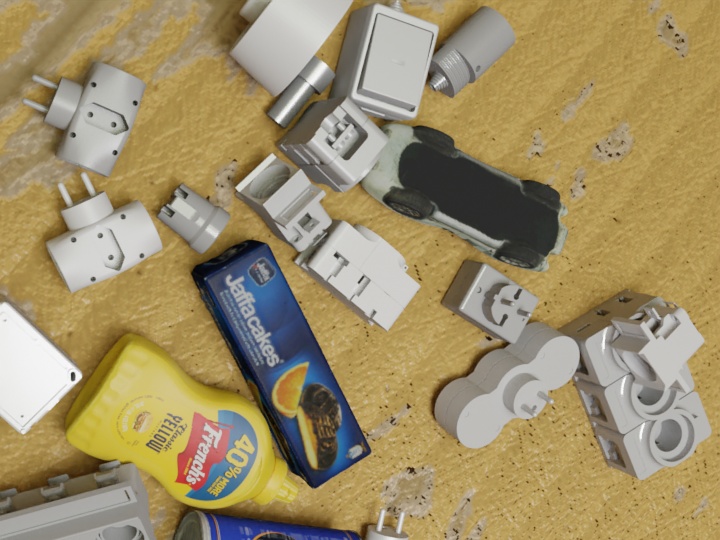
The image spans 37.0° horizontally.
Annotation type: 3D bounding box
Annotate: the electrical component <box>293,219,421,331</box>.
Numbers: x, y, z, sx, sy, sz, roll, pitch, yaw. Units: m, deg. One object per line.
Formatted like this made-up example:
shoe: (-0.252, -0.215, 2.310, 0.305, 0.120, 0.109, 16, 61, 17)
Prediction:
electrical component: (0.000, 0.000, 0.897, 0.089, 0.050, 0.055, 40, 81, -20)

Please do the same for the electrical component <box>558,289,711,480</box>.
electrical component: (0.257, 0.106, 1.001, 0.089, 0.062, 0.150, -28, 105, -16)

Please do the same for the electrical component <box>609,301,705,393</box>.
electrical component: (0.263, 0.065, 0.942, 0.064, 0.042, 0.081, -42, 109, -14)

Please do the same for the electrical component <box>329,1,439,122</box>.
electrical component: (0.022, -0.176, 0.882, 0.062, 0.061, 0.096, 14, 90, -22)

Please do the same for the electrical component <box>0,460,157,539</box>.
electrical component: (-0.220, 0.192, 0.805, 0.121, 0.063, 0.078, -15, 127, -3)

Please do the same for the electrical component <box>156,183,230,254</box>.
electrical component: (-0.132, -0.041, 0.849, 0.046, 0.040, 0.040, 38, 82, -14)

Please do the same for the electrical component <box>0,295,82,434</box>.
electrical component: (-0.263, 0.063, 0.796, 0.061, 0.061, 0.096, -46, 109, -11)

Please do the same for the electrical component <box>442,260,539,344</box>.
electrical component: (0.122, 0.030, 0.933, 0.066, 0.077, 0.047, 32, 84, -21)

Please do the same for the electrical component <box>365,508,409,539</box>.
electrical component: (0.020, 0.246, 0.933, 0.077, 0.044, 0.079, 12, 91, -22)

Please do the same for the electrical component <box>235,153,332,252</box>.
electrical component: (-0.059, -0.052, 0.860, 0.042, 0.081, 0.063, -44, 131, -12)

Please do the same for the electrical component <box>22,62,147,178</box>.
electrical component: (-0.212, -0.120, 0.807, 0.079, 0.043, 0.077, 23, 87, -21)

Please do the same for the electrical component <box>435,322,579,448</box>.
electrical component: (0.139, 0.106, 0.944, 0.138, 0.074, 0.052, -35, 122, -14)

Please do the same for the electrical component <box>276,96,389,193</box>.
electrical component: (-0.020, -0.099, 0.858, 0.056, 0.089, 0.050, 43, 80, -19)

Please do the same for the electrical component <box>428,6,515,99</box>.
electrical component: (0.089, -0.182, 0.917, 0.081, 0.043, 0.043, -44, 109, -11)

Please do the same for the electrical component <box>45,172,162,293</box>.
electrical component: (-0.203, -0.034, 0.819, 0.077, 0.043, 0.079, -27, 105, -17)

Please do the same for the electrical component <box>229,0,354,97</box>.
electrical component: (-0.057, -0.194, 0.828, 0.060, 0.108, 0.108, 37, 82, -14)
